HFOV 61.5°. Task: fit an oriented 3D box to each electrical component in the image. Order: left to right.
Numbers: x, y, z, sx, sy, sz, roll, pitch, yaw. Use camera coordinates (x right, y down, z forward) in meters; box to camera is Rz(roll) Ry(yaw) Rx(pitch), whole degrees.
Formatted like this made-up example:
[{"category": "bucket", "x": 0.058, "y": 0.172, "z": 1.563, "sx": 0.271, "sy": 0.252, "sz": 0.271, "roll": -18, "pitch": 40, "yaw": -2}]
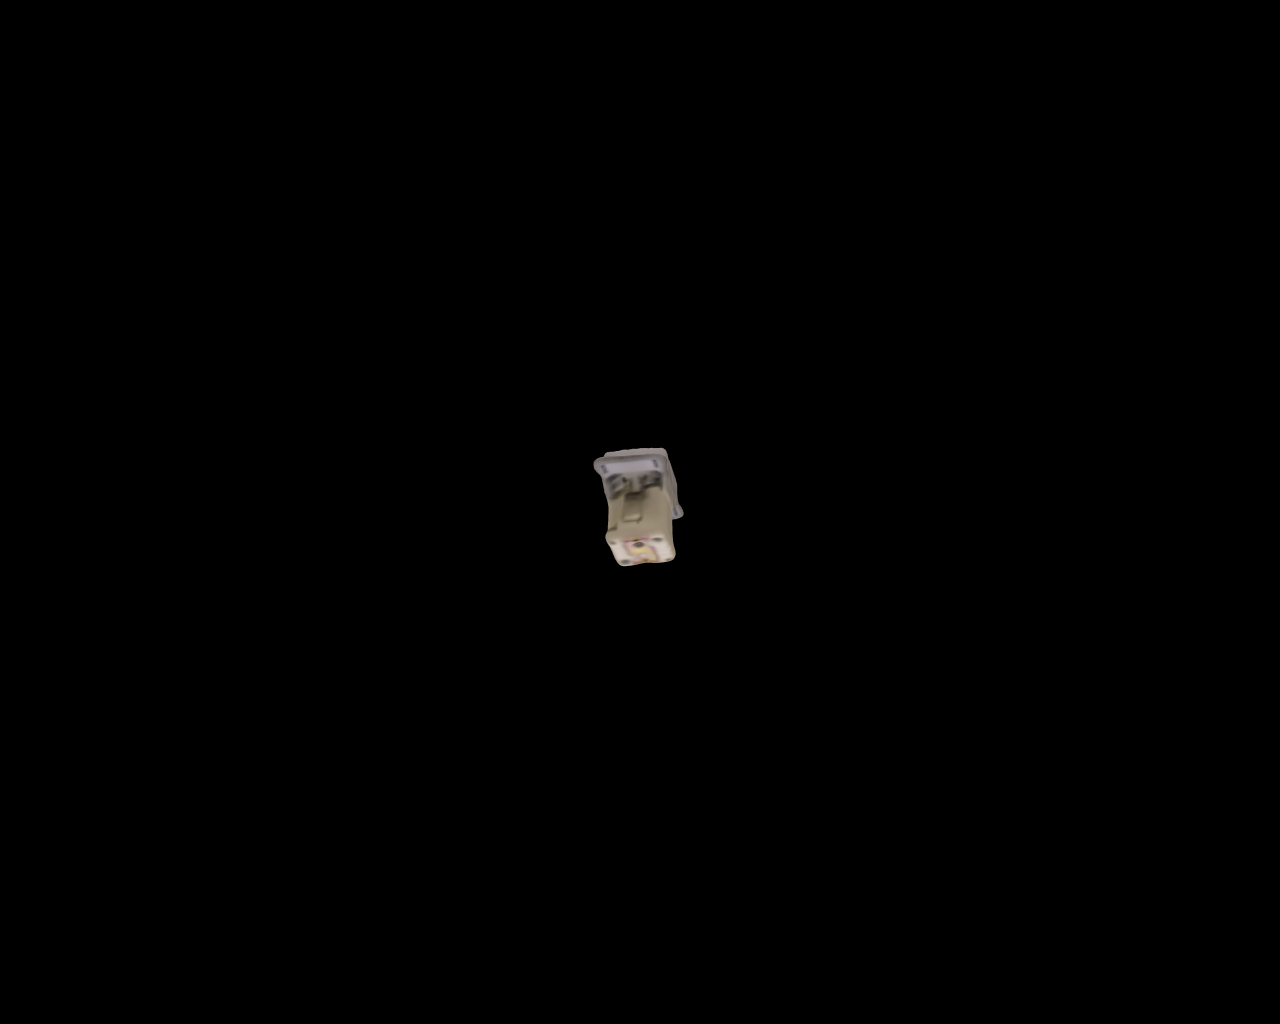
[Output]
[{"category": "electrical component", "x": 0.001, "y": -0.003, "z": 0.650, "sx": 0.042, "sy": 0.064, "sz": 0.081, "roll": -5, "pitch": -28, "yaw": 10}]
